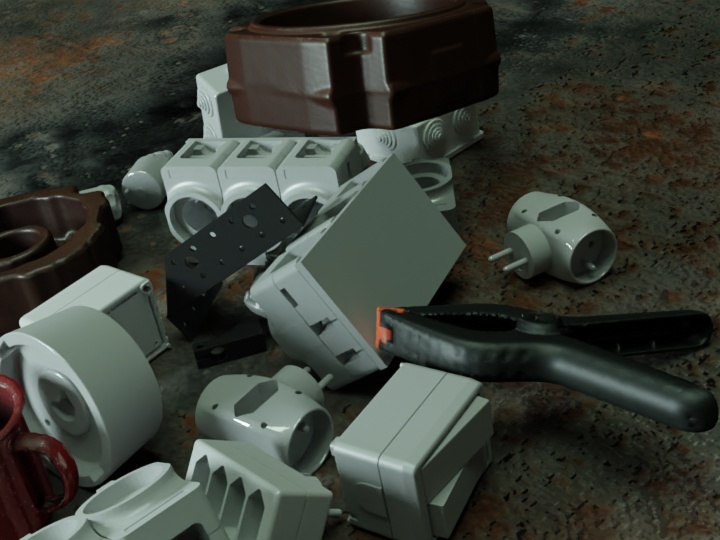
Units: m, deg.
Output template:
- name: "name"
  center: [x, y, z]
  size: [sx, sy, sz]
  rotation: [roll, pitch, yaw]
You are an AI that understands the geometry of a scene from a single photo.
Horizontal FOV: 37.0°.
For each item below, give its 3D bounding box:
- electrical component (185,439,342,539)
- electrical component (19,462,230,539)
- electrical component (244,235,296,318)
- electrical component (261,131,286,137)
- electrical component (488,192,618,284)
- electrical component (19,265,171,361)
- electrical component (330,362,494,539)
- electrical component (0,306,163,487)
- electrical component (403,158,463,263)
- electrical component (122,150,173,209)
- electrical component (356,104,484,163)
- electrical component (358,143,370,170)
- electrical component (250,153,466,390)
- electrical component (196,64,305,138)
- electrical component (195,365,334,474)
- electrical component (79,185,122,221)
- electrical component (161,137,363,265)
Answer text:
- name: "electrical component"
  center: [-0.044, 0.130, 0.592]
  size: [0.076, 0.047, 0.083]
  rotation: [12, 4, -41]
- name: "electrical component"
  center: [-0.145, 0.162, 0.531]
  size: [0.150, 0.061, 0.089]
  rotation: [-31, 10, -30]
- name: "electrical component"
  center: [-0.055, 0.005, 0.781]
  size: [0.048, 0.062, 0.048]
  rotation: [17, 6, -2]
- name: "electrical component"
  center: [-0.095, -0.104, 0.999]
  size: [0.044, 0.044, 0.065]
  rotation: [18, 37, 39]
- name: "electrical component"
  center: [0.132, -0.018, 0.785]
  size: [0.079, 0.043, 0.077]
  rotation: [-23, 34, -19]
- name: "electrical component"
  center: [-0.195, 0.048, 0.764]
  size: [0.061, 0.061, 0.096]
  rotation: [15, 40, 36]
- name: "electrical component"
  center: [0.038, 0.100, 0.606]
  size: [0.061, 0.061, 0.096]
  rotation: [11, 38, 32]
- name: "electrical component"
  center: [-0.171, 0.074, 0.675]
  size: [0.108, 0.108, 0.060]
  rotation: [14, 33, 35]
- name: "electrical component"
  center: [0.051, -0.050, 0.850]
  size: [0.050, 0.055, 0.089]
  rotation: [-8, 31, 5]
- name: "electrical component"
  center: [-0.193, -0.089, 1.005]
  size: [0.040, 0.040, 0.078]
  rotation: [-2, 33, 14]
- name: "electrical component"
  center: [0.052, -0.136, 0.997]
  size: [0.100, 0.048, 0.100]
  rotation: [-33, 38, -32]
- name: "electrical component"
  center: [-0.013, -0.075, 0.912]
  size: [0.066, 0.055, 0.048]
  rotation: [-23, 33, -19]
- name: "electrical component"
  center: [0.000, 0.000, 0.744]
  size: [0.062, 0.089, 0.150]
  rotation: [-29, 16, 40]
- name: "electrical component"
  center: [-0.105, -0.156, 1.033]
  size: [0.100, 0.099, 0.048]
  rotation: [-25, 46, -22]
- name: "electrical component"
  center: [-0.049, 0.086, 0.673]
  size: [0.077, 0.043, 0.079]
  rotation: [14, 39, 35]
- name: "electrical component"
  center: [-0.249, -0.055, 0.974]
  size: [0.061, 0.035, 0.035]
  rotation: [-14, 31, -1]
- name: "electrical component"
  center: [-0.075, -0.053, 0.862]
  size: [0.150, 0.089, 0.061]
  rotation: [2, 33, 20]
